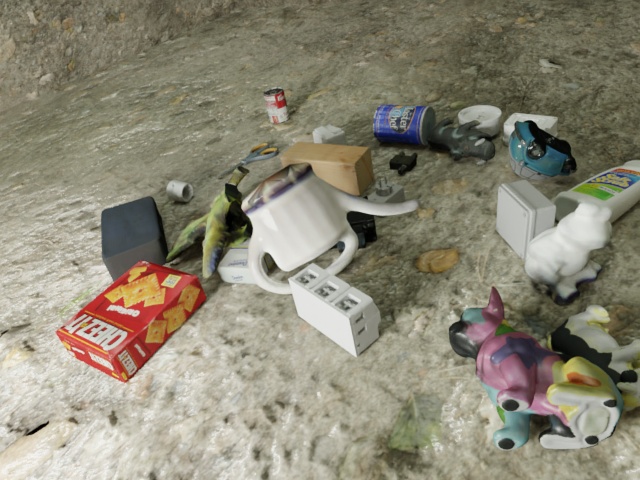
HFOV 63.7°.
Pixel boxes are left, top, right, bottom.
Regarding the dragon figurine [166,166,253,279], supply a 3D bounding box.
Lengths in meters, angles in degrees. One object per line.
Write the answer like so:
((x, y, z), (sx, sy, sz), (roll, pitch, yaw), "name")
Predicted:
((-0.233, -0.013, 1.089), (0.240, 0.121, 0.419), (-32, 20, 30), "dragon figurine")

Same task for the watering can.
((0.003, -0.049, 0.974), (0.349, 0.223, 0.104), (-34, 9, -6), "watering can")

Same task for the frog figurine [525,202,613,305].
((0.403, 0.003, 0.840), (0.138, 0.156, 0.125), (-18, 33, -9), "frog figurine")
